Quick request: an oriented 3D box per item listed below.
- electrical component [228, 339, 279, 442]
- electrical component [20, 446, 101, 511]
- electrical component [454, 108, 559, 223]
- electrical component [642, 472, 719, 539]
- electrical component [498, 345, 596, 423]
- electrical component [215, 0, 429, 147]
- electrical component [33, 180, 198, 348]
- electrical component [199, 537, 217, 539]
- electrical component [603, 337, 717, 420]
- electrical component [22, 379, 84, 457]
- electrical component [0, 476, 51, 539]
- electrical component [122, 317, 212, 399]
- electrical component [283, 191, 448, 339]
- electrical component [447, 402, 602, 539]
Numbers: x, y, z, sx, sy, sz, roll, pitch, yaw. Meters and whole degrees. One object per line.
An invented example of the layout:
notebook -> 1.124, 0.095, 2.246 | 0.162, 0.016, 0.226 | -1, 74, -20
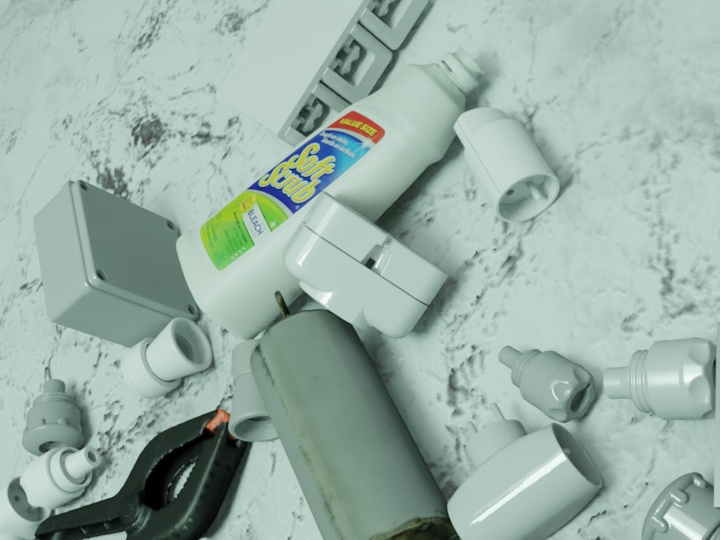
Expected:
electrical component -> -0.071, 0.082, 0.754 | 0.044, 0.044, 0.065 | -27, 51, 26
electrical component -> -0.231, 0.159, 0.844 | 0.062, 0.043, 0.043 | -32, 54, 22
electrical component -> 0.091, -0.074, 0.693 | 0.043, 0.043, 0.081 | -39, 51, 19
electrical component -> 0.175, 0.134, 0.533 | 0.062, 0.048, 0.048 | 35, 94, 36
electrical component -> 0.105, 0.062, 0.627 | 0.061, 0.035, 0.035 | 32, 92, 45
electrical component -> -0.027, -0.167, 0.815 | 0.089, 0.062, 0.150 | 36, 94, 42
electrical component -> -0.191, -0.001, 0.840 | 0.056, 0.109, 0.108 | -38, 51, 23
electrical component -> -0.107, 0.226, 0.710 | 0.089, 0.050, 0.055 | -52, 48, 8
electrical component -> 0.163, 0.059, 0.577 | 0.062, 0.043, 0.043 | -8, 66, 37
electrical component -> -0.250, 0.119, 0.877 | 0.048, 0.048, 0.062 | -32, 47, 23
electrical component -> -0.286, 0.218, 0.858 | 0.077, 0.043, 0.079 | -39, 48, 21
electrical component -> -0.147, 0.068, 0.817 | 0.055, 0.045, 0.045 | -32, 54, 24
electrical component -> 0.000, 0.000, 0.696 | 0.059, 0.095, 0.053 | -56, 11, 4
electrical component -> 0.085, 0.112, 0.614 | 0.077, 0.043, 0.079 | -41, 50, 17
